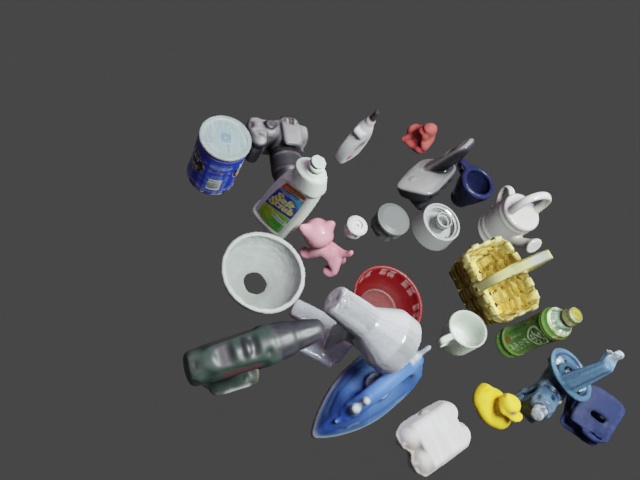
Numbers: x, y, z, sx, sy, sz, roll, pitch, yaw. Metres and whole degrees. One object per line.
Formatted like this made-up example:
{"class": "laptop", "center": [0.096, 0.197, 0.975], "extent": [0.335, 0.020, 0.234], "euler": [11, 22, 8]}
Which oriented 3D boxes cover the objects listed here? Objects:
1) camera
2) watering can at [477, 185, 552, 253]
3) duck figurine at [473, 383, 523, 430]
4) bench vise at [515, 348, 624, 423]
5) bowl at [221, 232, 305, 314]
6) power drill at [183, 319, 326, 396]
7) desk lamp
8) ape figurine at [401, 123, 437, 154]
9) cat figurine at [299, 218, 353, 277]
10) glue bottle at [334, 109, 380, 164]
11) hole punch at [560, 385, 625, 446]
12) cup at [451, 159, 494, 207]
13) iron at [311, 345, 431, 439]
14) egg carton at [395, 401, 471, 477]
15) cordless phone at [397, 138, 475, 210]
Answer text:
{"class": "camera", "center": [-0.089, -0.194, 1.244], "extent": [0.143, 0.100, 0.137], "euler": [1, 65, -23]}
{"class": "watering can", "center": [0.477, -0.054, 1.372], "extent": [0.101, 0.193, 0.173], "euler": [-25, 77, -31]}
{"class": "duck figurine", "center": [0.377, 0.343, 1.197], "extent": [0.078, 0.086, 0.104], "euler": [-35, 83, -33]}
{"class": "bench vise", "center": [0.530, 0.308, 1.201], "extent": [0.121, 0.219, 0.208], "euler": [37, 57, -3]}
{"class": "bowl", "center": [-0.117, 0.073, 1.116], "extent": [0.168, 0.074, 0.167], "euler": [10, 62, -19]}
{"class": "power drill", "center": [-0.123, 0.198, 0.971], "extent": [0.230, 0.208, 0.075], "euler": [-12, 71, -28]}
{"class": "desk lamp", "center": [0.054, 0.169, 1.062], "extent": [0.203, 0.213, 0.118], "euler": [28, 57, -9]}
{"class": "ape figurine", "center": [0.260, -0.263, 1.439], "extent": [0.076, 0.092, 0.078], "euler": [3, 64, -23]}
{"class": "cat figurine", "center": [0.011, 0.004, 1.181], "extent": [0.128, 0.117, 0.067], "euler": [35, 57, -4]}
{"class": "glue bottle", "center": [0.093, -0.242, 1.305], "extent": [0.037, 0.173, 0.078], "euler": [47, 57, 4]}
{"class": "hole punch", "center": [0.608, 0.391, 1.272], "extent": [0.109, 0.091, 0.101], "euler": [35, 57, -4]}
{"class": "cup", "center": [0.359, -0.133, 1.418], "extent": [0.092, 0.094, 0.117], "euler": [-24, 77, -31]}
{"class": "iron", "center": [0.102, 0.279, 1.072], "extent": [0.259, 0.141, 0.118], "euler": [-33, 82, -33]}
{"class": "egg carton", "center": [0.220, 0.383, 1.117], "extent": [0.151, 0.069, 0.107], "euler": [-22, 76, -31]}
{"class": "cordless phone", "center": [0.276, -0.166, 1.343], "extent": [0.094, 0.184, 0.148], "euler": [42, 56, 0]}
